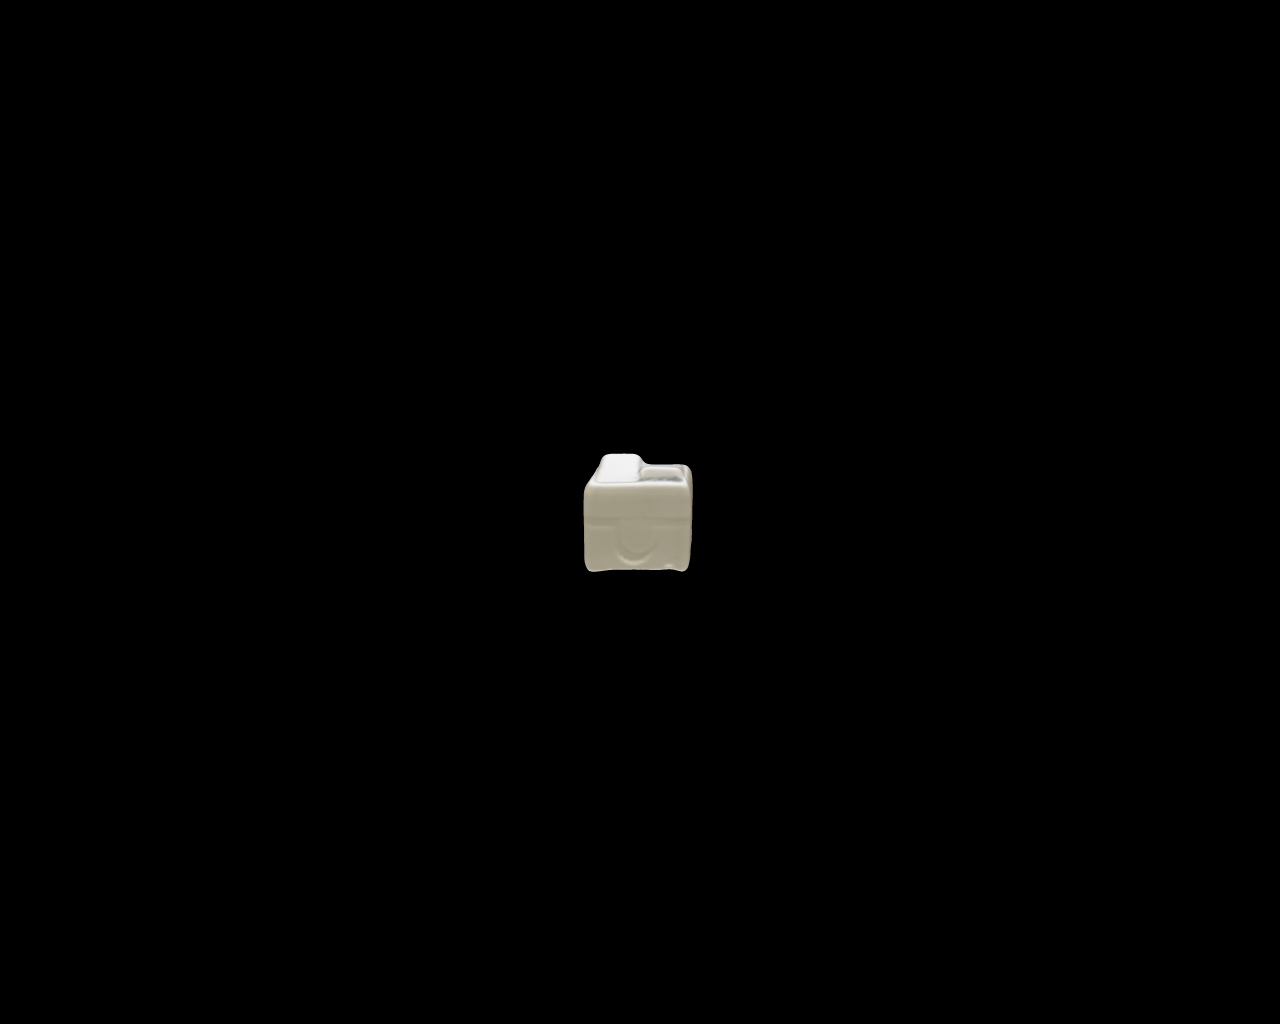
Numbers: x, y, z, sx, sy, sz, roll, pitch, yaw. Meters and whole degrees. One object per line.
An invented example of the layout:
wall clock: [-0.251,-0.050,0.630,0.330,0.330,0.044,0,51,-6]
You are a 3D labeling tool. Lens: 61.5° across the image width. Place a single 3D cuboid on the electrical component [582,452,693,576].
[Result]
electrical component: [0.001,-0.003,0.650,0.062,0.061,0.096,1,11,4]
